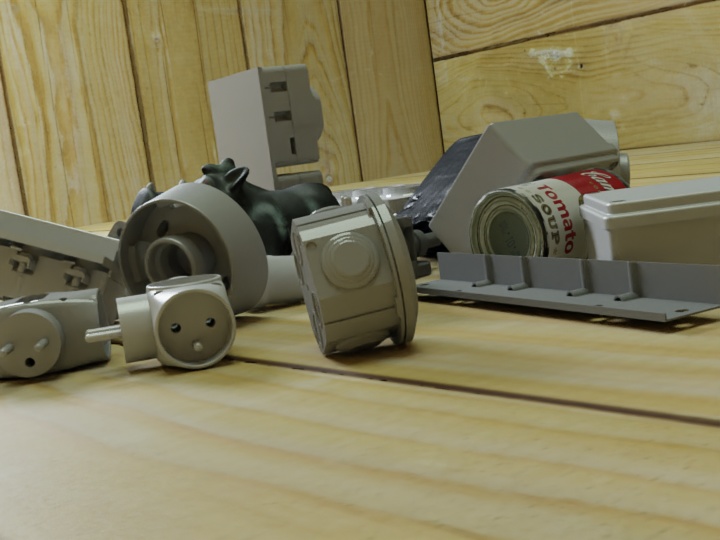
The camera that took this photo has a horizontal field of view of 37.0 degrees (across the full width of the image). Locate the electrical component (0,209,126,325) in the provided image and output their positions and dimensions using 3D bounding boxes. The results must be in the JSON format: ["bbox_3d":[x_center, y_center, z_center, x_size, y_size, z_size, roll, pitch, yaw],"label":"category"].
[{"bbox_3d":[-0.225,-0.001,0.751,0.121,0.063,0.078,14,-9,9],"label":"electrical component"}]

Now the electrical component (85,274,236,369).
[{"bbox_3d":[-0.113,0.030,0.601,0.079,0.044,0.077,-9,7,-13],"label":"electrical component"}]

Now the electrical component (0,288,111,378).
[{"bbox_3d":[-0.187,0.039,0.615,0.077,0.043,0.079,-8,7,-6],"label":"electrical component"}]

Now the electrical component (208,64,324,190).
[{"bbox_3d":[-0.081,-0.092,1.013,0.060,0.186,0.105,-12,7,-32],"label":"electrical component"}]

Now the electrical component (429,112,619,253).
[{"bbox_3d":[0.124,-0.059,0.815,0.109,0.056,0.108,-13,-35,-41],"label":"electrical component"}]

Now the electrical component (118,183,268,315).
[{"bbox_3d":[-0.112,-0.009,0.727,0.099,0.099,0.064,-5,13,26],"label":"electrical component"}]

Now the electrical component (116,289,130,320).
[{"bbox_3d":[-0.188,0.017,0.815,0.062,0.043,0.043,-11,7,-32],"label":"electrical component"}]

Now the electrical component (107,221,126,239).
[{"bbox_3d":[-0.181,-0.006,0.910,0.057,0.078,0.058,9,34,-49],"label":"electrical component"}]

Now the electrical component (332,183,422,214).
[{"bbox_3d":[0.023,-0.053,1.095,0.089,0.061,0.150,-12,8,-36],"label":"electrical component"}]

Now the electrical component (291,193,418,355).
[{"bbox_3d":[-0.003,0.003,0.559,0.051,0.080,0.080,-14,7,-9],"label":"electrical component"}]

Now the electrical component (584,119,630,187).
[{"bbox_3d":[0.212,-0.085,0.975,0.060,0.108,0.108,-1,7,6],"label":"electrical component"}]

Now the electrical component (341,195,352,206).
[{"bbox_3d":[-0.004,-0.010,0.689,0.047,0.075,0.083,-9,7,-7],"label":"electrical component"}]

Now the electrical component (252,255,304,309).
[{"bbox_3d":[-0.061,0.007,0.775,0.046,0.040,0.040,-4,4,-23],"label":"electrical component"}]

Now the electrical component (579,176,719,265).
[{"bbox_3d":[0.193,-0.021,0.637,0.109,0.056,0.108,-7,6,5],"label":"electrical component"}]
